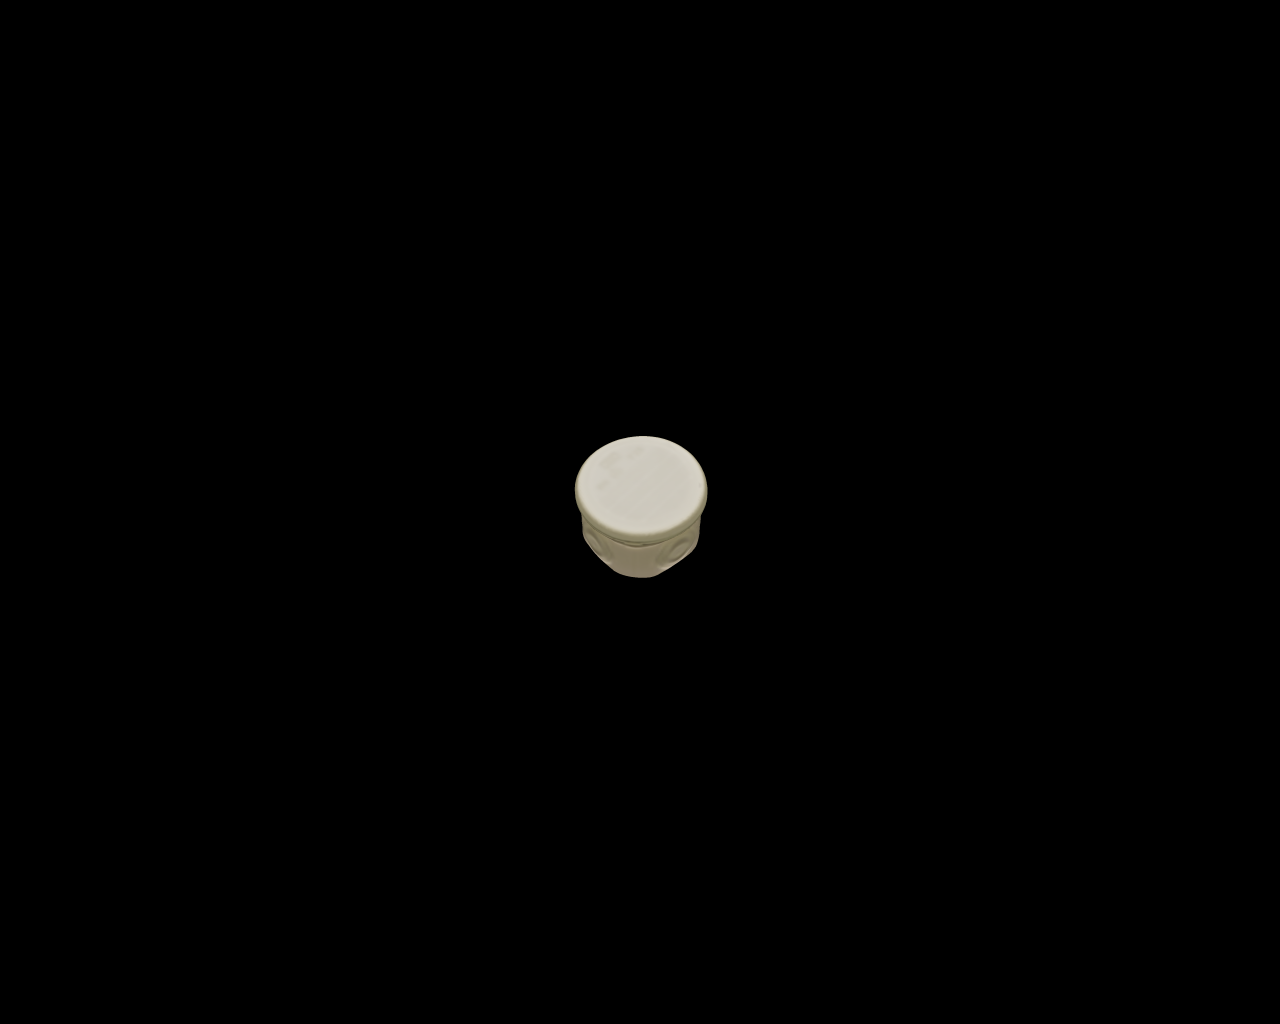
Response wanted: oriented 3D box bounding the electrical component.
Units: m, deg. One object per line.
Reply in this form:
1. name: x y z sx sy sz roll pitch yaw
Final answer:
1. electrical component: 0.001 -0.003 0.650 0.080 0.080 0.050 0 -38 0
